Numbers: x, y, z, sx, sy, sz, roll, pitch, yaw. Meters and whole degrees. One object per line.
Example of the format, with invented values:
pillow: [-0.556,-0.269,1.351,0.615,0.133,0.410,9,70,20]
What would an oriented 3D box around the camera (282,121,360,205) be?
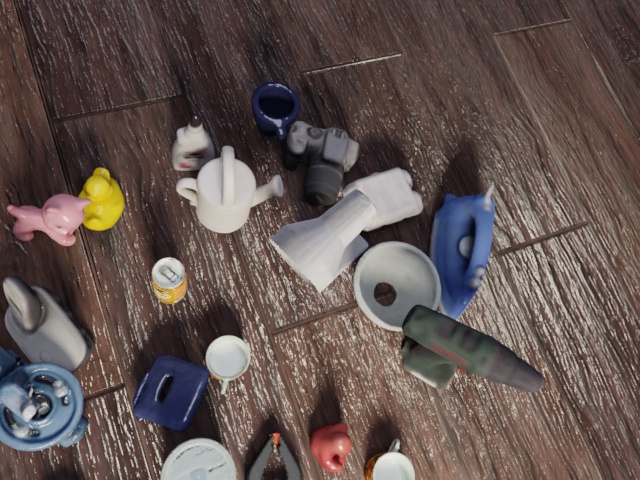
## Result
camera: [-0.002,-0.146,1.092,0.143,0.100,0.137,15,68,-8]

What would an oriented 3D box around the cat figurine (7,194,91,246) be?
cat figurine: [-0.440,-0.041,0.935,0.128,0.117,0.067,5,70,-12]

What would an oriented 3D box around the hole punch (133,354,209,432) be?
hole punch: [-0.236,0.242,0.901,0.101,0.091,0.109,22,67,-5]

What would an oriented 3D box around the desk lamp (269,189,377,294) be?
desk lamp: [0.009,0.004,0.981,0.203,0.213,0.118,-41,84,-23]

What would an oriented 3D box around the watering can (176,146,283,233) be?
watering can: [-0.153,-0.093,0.984,0.173,0.194,0.101,-20,76,-19]

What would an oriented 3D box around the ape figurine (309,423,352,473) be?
ape figurine: [0.025,0.334,0.933,0.076,0.092,0.078,33,66,-1]

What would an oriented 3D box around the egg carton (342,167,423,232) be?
egg carton: [0.122,-0.079,1.117,0.150,0.069,0.107,-20,77,-20]

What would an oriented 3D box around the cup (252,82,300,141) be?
cup: [-0.088,-0.230,1.104,0.092,0.095,0.118,-8,73,-17]

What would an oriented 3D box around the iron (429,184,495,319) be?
iron: [0.284,0.023,1.082,0.119,0.141,0.258,13,68,-9]

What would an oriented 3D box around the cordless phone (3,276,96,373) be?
cordless phone: [-0.411,0.129,0.845,0.147,0.185,0.094,46,67,5]

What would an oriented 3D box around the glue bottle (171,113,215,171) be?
glue bottle: [-0.222,-0.174,1.007,0.078,0.173,0.037,-8,73,-16]

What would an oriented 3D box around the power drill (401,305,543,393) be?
power drill: [0.230,0.197,0.971,0.229,0.208,0.076,31,67,-2]

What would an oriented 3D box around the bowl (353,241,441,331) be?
bowl: [0.133,0.091,1.056,0.168,0.074,0.167,5,70,-12]

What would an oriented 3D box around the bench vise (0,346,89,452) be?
bench vise: [-0.429,0.215,0.791,0.207,0.219,0.121,23,67,-5]

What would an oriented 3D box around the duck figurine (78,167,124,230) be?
duck figurine: [-0.378,-0.074,0.980,0.077,0.086,0.104,7,69,-11]
